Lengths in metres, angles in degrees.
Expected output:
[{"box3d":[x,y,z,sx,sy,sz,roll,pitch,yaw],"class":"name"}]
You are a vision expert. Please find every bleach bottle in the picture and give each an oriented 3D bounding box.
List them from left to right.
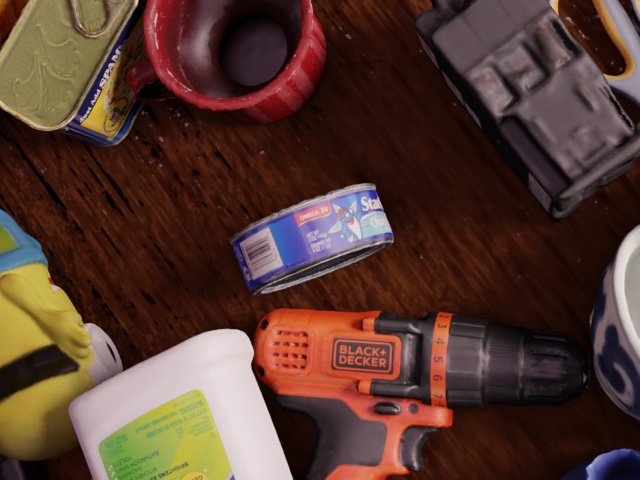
[{"box3d":[-0.036,0.178,0.535,0.103,0.068,0.251,-28,77,12],"class":"bleach bottle"}]

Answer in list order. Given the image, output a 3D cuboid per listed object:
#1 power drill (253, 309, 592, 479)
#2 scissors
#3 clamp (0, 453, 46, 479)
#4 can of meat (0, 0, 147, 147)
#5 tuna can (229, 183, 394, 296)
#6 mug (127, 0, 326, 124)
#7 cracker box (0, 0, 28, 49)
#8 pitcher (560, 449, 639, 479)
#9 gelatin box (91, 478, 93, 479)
[{"box3d":[0.049,0.132,0.579,0.184,0.057,0.187,3,84,15],"class":"power drill"},{"box3d":[0.205,-0.076,0.581,0.096,0.016,0.202,-39,81,6],"class":"scissors"},{"box3d":[-0.214,0.193,0.636,0.120,0.039,0.171,5,83,6],"class":"clamp"},{"box3d":[-0.131,-0.107,0.616,0.057,0.084,0.102,30,92,12],"class":"can of meat"},{"box3d":[-0.004,0.001,0.583,0.086,0.086,0.034,-22,83,9],"class":"tuna can"},{"box3d":[-0.053,-0.106,0.602,0.117,0.081,0.093,-26,82,8],"class":"mug"},{"box3d":[-0.206,-0.167,0.595,0.072,0.164,0.214,25,92,9],"class":"cracker box"},{"box3d":[0.149,0.170,0.459,0.145,0.242,0.149,24,91,12],"class":"pitcher"},{"box3d":[-0.087,0.152,0.617,0.089,0.030,0.073,35,93,12],"class":"gelatin box"}]
